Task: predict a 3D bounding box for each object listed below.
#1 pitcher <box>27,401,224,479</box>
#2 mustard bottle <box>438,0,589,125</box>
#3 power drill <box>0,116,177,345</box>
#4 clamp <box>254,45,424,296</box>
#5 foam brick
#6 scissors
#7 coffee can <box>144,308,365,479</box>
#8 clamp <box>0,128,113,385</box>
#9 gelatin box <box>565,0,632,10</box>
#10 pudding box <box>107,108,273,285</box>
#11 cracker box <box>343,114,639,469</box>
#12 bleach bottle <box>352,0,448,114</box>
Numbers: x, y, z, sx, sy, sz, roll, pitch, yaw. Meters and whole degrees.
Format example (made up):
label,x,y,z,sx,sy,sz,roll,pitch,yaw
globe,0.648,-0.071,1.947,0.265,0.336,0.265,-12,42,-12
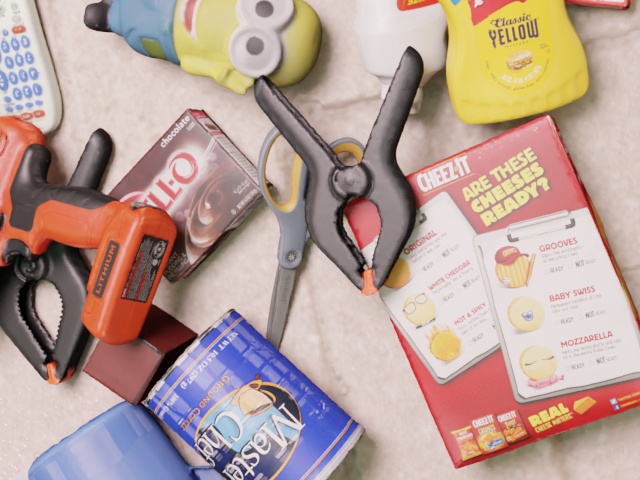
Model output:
label,x,y,z,sx,sy,sz,roll,pitch,yaw
pitcher,-0.116,0.248,0.854,0.145,0.149,0.243,-38,84,38
mustard bottle,0.121,-0.179,0.721,0.096,0.058,0.191,-13,116,6
power drill,-0.213,0.012,0.819,0.188,0.057,0.184,22,93,24
clamp,0.032,-0.050,0.743,0.120,0.039,0.171,-17,95,21
foam brick,-0.142,0.090,0.856,0.051,0.078,0.053,32,102,9
scissors,-0.005,0.001,0.836,0.096,0.016,0.202,-11,118,-14
coffee can,-0.050,0.137,0.825,0.140,0.102,0.103,42,105,5
clamp,-0.226,0.013,0.888,0.165,0.036,0.210,-16,90,16
gelatin box,0.179,-0.204,0.759,0.089,0.030,0.073,7,99,14
pudding box,-0.106,-0.035,0.849,0.114,0.039,0.090,-45,84,14
cracker box,0.136,0.037,0.782,0.164,0.072,0.214,-23,91,16
bleach bottle,0.074,-0.217,0.760,0.068,0.102,0.251,26,118,53
